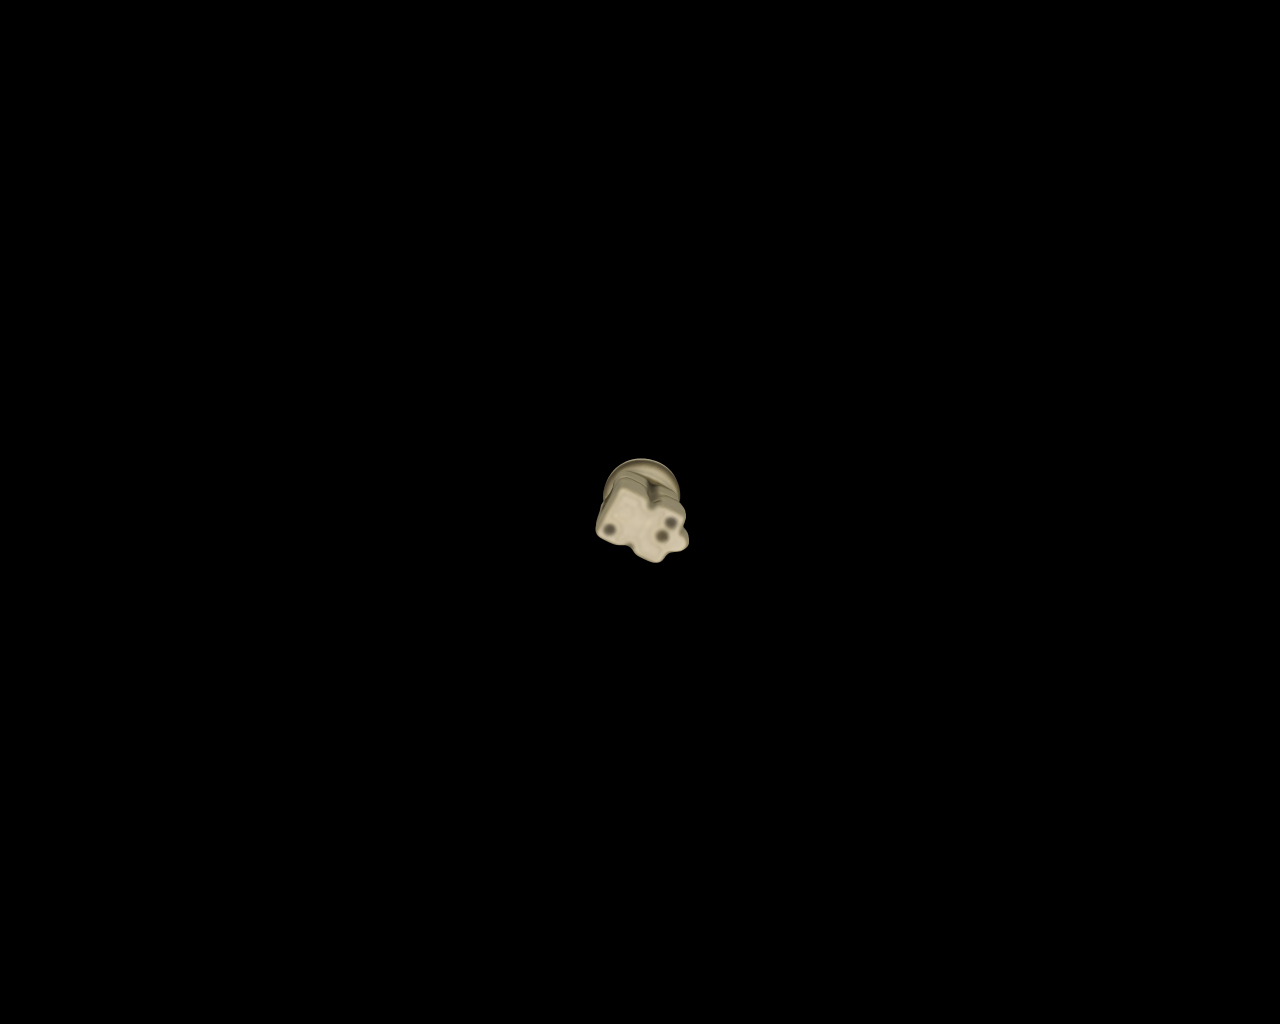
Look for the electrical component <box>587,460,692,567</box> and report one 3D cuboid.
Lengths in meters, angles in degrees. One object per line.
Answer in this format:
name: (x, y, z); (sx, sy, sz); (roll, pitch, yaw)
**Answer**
electrical component: (0.001, -0.003, 0.650); (0.066, 0.048, 0.055); (26, 21, -11)
